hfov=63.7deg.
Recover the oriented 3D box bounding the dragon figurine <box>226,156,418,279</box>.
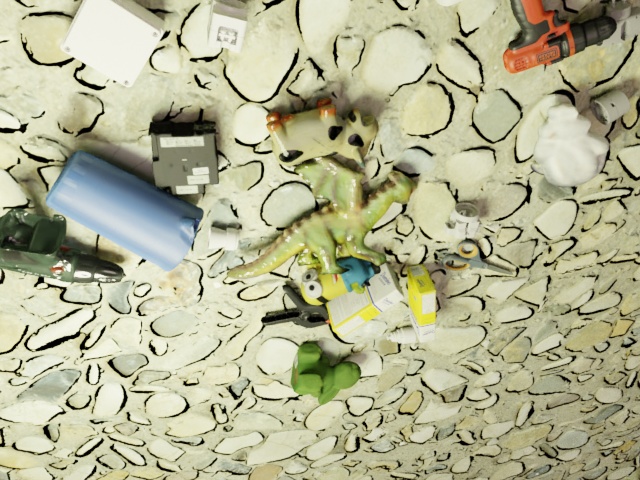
[{"bbox_3d":[0.003,-0.051,1.022,0.411,0.124,0.239,-10,111,-8],"label":"dragon figurine"}]

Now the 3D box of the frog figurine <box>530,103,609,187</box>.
[{"bbox_3d":[0.487,-0.184,0.997,0.137,0.126,0.156,1,142,11],"label":"frog figurine"}]
